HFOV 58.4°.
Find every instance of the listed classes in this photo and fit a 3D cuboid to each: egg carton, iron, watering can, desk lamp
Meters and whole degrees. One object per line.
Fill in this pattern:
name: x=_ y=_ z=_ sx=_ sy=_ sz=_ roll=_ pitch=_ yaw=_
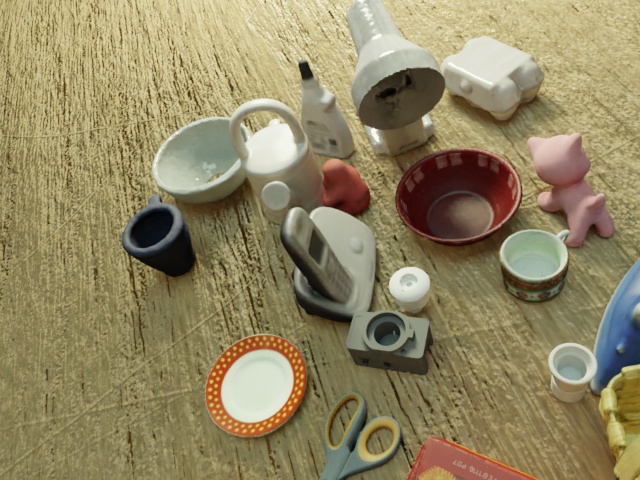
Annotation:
egg carton: x=0.258 y=-0.249 z=0.877 sx=0.107 sy=0.069 sz=0.150 roll=-39 pitch=52 yaw=-12
iron: x=0.364 y=0.042 z=0.573 sx=0.258 sy=0.142 sz=0.118 roll=-41 pitch=52 yaw=-14
watering can: x=-0.057 y=-0.110 z=0.794 sx=0.101 sy=0.194 sz=0.172 roll=-30 pitch=51 yaw=-5
desk lamp: x=0.097 y=-0.220 z=0.814 sx=0.118 sy=0.214 sz=0.203 roll=-19 pitch=50 yaw=4

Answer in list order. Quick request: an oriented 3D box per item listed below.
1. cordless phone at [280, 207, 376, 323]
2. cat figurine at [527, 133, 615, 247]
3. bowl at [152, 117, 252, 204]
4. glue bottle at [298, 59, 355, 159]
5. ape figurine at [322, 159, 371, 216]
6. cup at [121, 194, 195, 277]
cordless phone: x=0.006 y=0.002 z=0.694 sx=0.094 sy=0.185 sz=0.147 roll=-4 pitch=53 yaw=16
cat figurine: x=0.305 y=-0.074 z=0.697 sx=0.067 sy=0.118 sz=0.127 roll=-23 pitch=50 yaw=1
bowl: x=-0.176 y=-0.115 z=0.915 sx=0.167 sy=0.075 sz=0.167 roll=-9 pitch=52 yaw=12
glue bottle: x=-0.001 y=-0.196 z=0.855 sx=0.077 sy=0.173 sz=0.037 roll=18 pitch=62 yaw=29
ape figurine: x=0.030 y=-0.080 z=0.809 sx=0.076 sy=0.092 sz=0.078 roll=31 pitch=68 yaw=34
cup: x=-0.224 y=0.000 z=0.831 sx=0.091 sy=0.095 sz=0.117 roll=-17 pitch=51 yaw=5
